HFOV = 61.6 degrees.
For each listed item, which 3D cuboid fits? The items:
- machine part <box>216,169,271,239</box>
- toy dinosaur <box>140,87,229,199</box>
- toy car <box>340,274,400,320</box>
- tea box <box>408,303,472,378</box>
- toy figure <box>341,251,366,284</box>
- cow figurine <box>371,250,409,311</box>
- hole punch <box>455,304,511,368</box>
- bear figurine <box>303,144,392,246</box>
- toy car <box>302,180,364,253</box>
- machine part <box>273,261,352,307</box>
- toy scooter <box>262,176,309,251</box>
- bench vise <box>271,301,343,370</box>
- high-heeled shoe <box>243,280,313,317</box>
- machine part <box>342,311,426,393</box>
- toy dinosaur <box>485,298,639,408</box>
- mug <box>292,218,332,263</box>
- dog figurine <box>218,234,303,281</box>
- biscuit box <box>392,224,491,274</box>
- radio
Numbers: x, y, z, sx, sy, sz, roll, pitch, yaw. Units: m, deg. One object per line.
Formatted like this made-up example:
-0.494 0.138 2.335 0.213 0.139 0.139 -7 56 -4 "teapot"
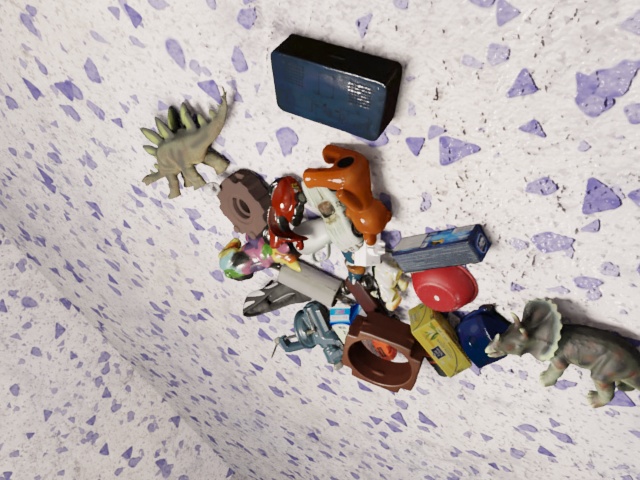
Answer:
-0.185 -0.088 1.349 0.180 0.056 0.179 26 137 28 "machine part"
-0.326 -0.221 1.298 0.472 0.105 0.198 -17 116 43 "toy dinosaur"
0.135 0.167 1.399 0.089 0.053 0.202 -24 109 39 "toy car"
0.290 0.237 1.303 0.068 0.098 0.169 -35 108 18 "tea box"
0.083 0.045 1.297 0.058 0.064 0.154 2 134 19 "toy figure"
0.158 0.097 1.287 0.098 0.068 0.167 33 143 29 "cow figurine"
0.378 0.224 1.242 0.116 0.092 0.142 39 148 2 "hole punch"
0.068 -0.090 1.116 0.132 0.120 0.195 12 143 35 "bear figurine"
0.031 -0.062 1.193 0.073 0.056 0.201 -28 92 52 "toy car"
-0.024 0.113 1.451 0.243 0.079 0.079 24 143 15 "machine part"
-0.071 -0.049 1.242 0.135 0.075 0.183 36 120 42 "toy scooter"
-0.028 0.298 1.610 0.241 0.129 0.223 -20 110 30 "bench vise"
-0.109 0.173 1.528 0.249 0.145 0.086 3 134 39 "high-heeled shoe"
0.165 0.287 1.382 0.202 0.087 0.200 19 134 16 "machine part"
0.554 0.235 1.093 0.405 0.131 0.192 14 140 19 "toy dinosaur"
-0.003 -0.004 1.283 0.107 0.081 0.109 -24 75 44 "mug"
-0.142 0.043 1.391 0.219 0.191 0.108 12 134 53 "dog figurine"
0.253 0.020 1.133 0.203 0.059 0.062 -12 123 47 "biscuit box"
0.027 -0.275 0.974 0.230 0.073 0.131 23 143 20 "radio"
